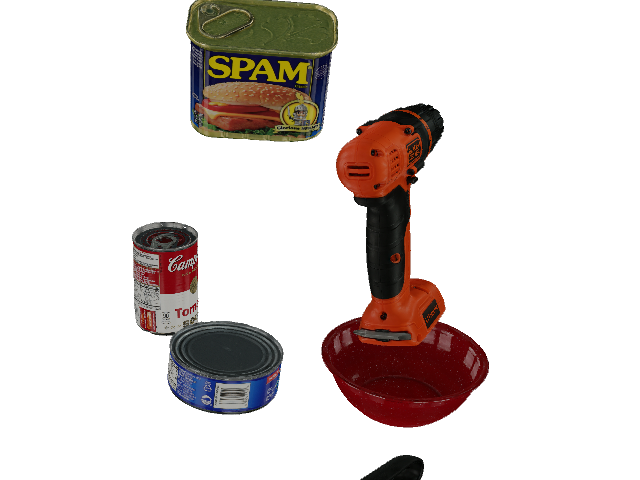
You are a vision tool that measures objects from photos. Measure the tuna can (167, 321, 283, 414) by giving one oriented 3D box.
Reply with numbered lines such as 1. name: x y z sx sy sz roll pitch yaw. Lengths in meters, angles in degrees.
1. tuna can: -0.072 0.095 0.806 0.086 0.034 0.086 7 23 -3

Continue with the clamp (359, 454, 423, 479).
1. clamp: -0.019 0.193 0.645 0.210 0.036 0.164 -4 28 3

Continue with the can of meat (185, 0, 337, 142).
1. can of meat: -0.043 -0.118 0.747 0.102 0.057 0.084 4 -43 -4

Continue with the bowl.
1. bowl: 0.080 0.133 1.037 0.162 0.055 0.162 3 25 -2

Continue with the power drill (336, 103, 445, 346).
1. power drill: 0.069 -0.017 0.914 0.057 0.188 0.184 1 18 25

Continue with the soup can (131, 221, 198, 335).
1. soup can: -0.162 0.040 1.120 0.068 0.102 0.068 2 25 -1
